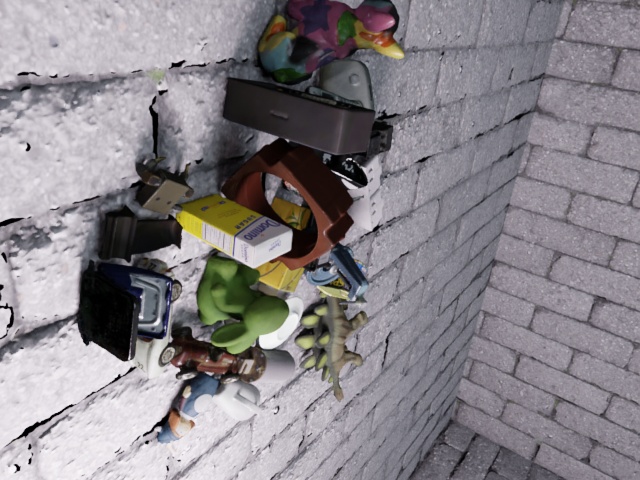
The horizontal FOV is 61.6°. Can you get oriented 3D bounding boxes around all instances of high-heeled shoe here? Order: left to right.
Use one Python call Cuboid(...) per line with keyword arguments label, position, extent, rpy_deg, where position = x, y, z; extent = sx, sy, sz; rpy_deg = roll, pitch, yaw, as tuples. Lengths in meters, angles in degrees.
Cuboid(label="high-heeled shoe", position=(0.009, -0.184, 1.037), extent=(0.086, 0.145, 0.248), rpy_deg=(-58, 151, -18))

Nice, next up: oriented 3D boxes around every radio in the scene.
Cuboid(label="radio", position=(-0.032, -0.203, 0.874), extent=(0.131, 0.230, 0.073), rpy_deg=(-19, 127, -57))

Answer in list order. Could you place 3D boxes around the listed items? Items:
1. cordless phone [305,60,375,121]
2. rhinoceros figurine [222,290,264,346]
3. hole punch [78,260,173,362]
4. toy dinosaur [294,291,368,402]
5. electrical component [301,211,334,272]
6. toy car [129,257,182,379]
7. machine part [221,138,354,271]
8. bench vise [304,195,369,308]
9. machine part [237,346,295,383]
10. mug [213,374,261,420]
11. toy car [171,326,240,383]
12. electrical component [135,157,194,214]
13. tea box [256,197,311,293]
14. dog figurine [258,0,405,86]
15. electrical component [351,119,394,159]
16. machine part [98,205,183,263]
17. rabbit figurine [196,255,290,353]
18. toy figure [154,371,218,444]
Cuboid(label="cordless phone", position=(0.022, -0.285, 1.028), extent=(0.184, 0.089, 0.146), rpy_deg=(2, 80, -54))
Cuboid(label="rhinoceros figurine", position=(-0.134, 0.168, 1.123), extent=(0.112, 0.073, 0.190), rpy_deg=(-55, 151, -2))
Cuboid(label="hole punch", position=(-0.281, 0.096, 0.778), extent=(0.092, 0.116, 0.142), rpy_deg=(-31, 138, -57))
Cuboid(label="toy dinosaur", position=(0.030, 0.233, 1.399), extent=(0.198, 0.105, 0.470), rpy_deg=(-26, 119, -45))
Cuboid(label="electrical component", position=(-0.002, -0.003, 1.043), extent=(0.075, 0.048, 0.119), rpy_deg=(-9, 119, -58))
Cuboid(label="toy car", position=(-0.268, 0.124, 0.857), extent=(0.056, 0.074, 0.201), rpy_deg=(-19, 125, -54))
Cuboid(label="machine part", position=(-0.056, -0.060, 0.927), extent=(0.201, 0.201, 0.087), rpy_deg=(-32, -169, 49))
Cuboid(label="bench vise", position=(0.038, 0.036, 1.153), extent=(0.129, 0.241, 0.223), rpy_deg=(-4, 136, -39))
Cuboid(label="machine part", position=(-0.118, 0.276, 1.189), extent=(0.079, 0.079, 0.243), rpy_deg=(-65, 156, -6))
Cuboid(label="mug", position=(-0.179, 0.327, 1.120), extent=(0.081, 0.110, 0.107), rpy_deg=(-54, 135, -14))
Cuboid(label="toy car", position=(-0.208, 0.218, 1.006), extent=(0.202, 0.053, 0.089), rpy_deg=(34, 35, -58))
Cuboid(label="electrical component", position=(-0.235, -0.082, 0.811), extent=(0.078, 0.045, 0.102), rpy_deg=(-46, 154, 19))
Cuboid(label="tea box", position=(-0.071, 0.010, 1.085), extent=(0.068, 0.098, 0.169), rpy_deg=(22, 89, -61))
Cuboid(label="dog figurine", position=(0.028, -0.332, 0.898), extent=(0.191, 0.219, 0.108), rpy_deg=(-58, 146, -18))
Cuboid(label="electrical component", position=(0.093, -0.229, 1.179), extent=(0.134, 0.115, 0.058), rpy_deg=(-29, 135, -46))
Cuboid(label="machine part", position=(-0.266, -0.010, 0.811), extent=(0.139, 0.039, 0.084), rpy_deg=(-5, 108, -56))
Cuboid(label="rabbit figurine", position=(-0.141, 0.122, 0.968), extent=(0.159, 0.170, 0.121), rpy_deg=(-62, 150, -12))
Cuboid(label="toy figure", position=(-0.257, 0.327, 1.036), extent=(0.064, 0.058, 0.154), rpy_deg=(38, 74, -20))
